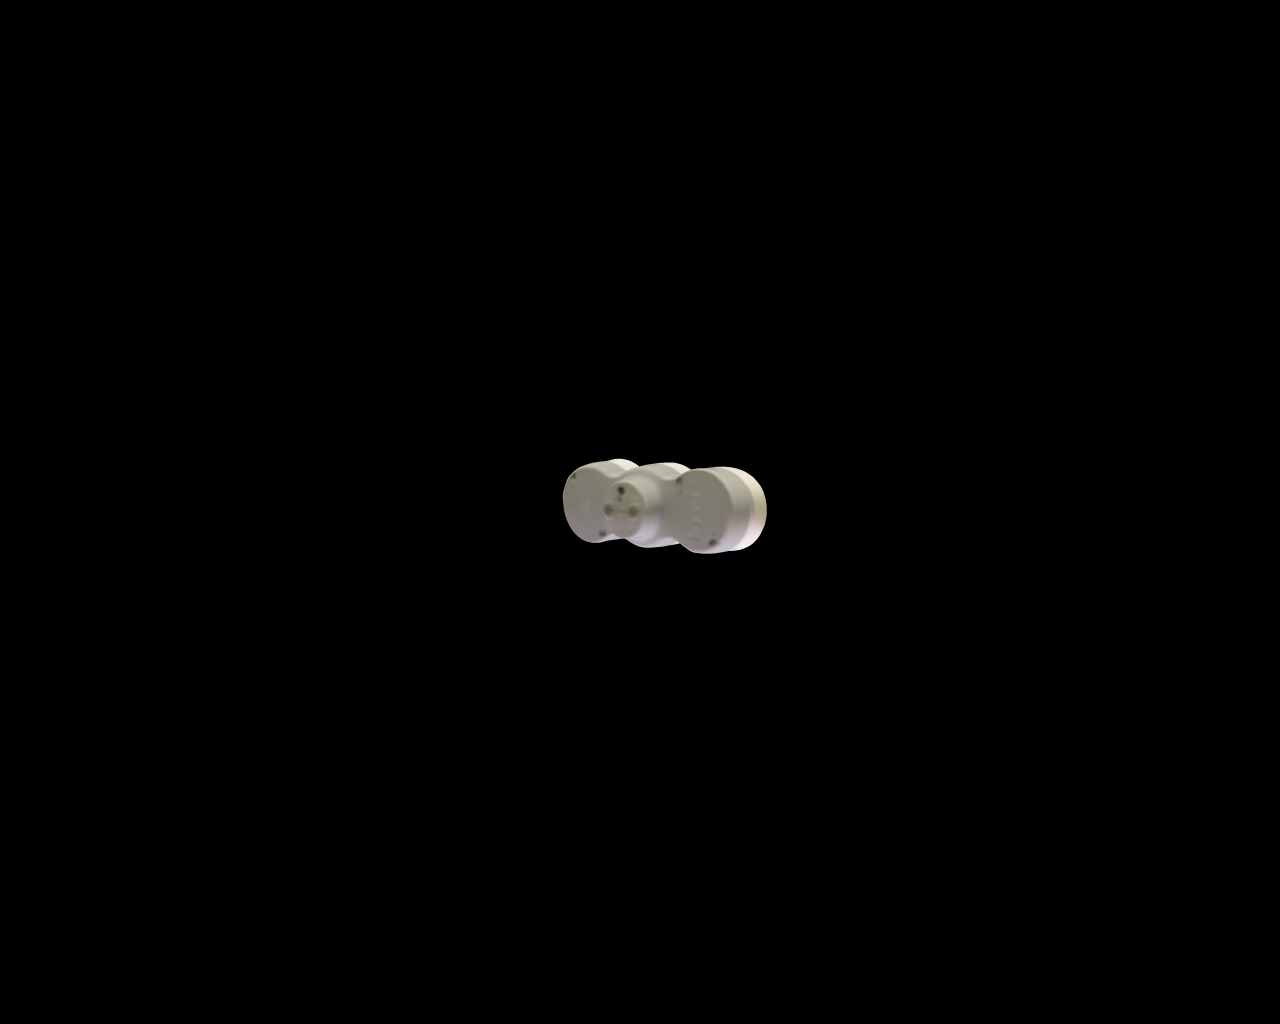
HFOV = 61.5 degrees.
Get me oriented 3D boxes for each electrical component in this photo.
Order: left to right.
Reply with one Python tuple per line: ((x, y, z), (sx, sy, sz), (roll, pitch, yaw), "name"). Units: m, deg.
((0.001, -0.003, 0.650), (0.138, 0.052, 0.074), (5, 8, 40), "electrical component")
